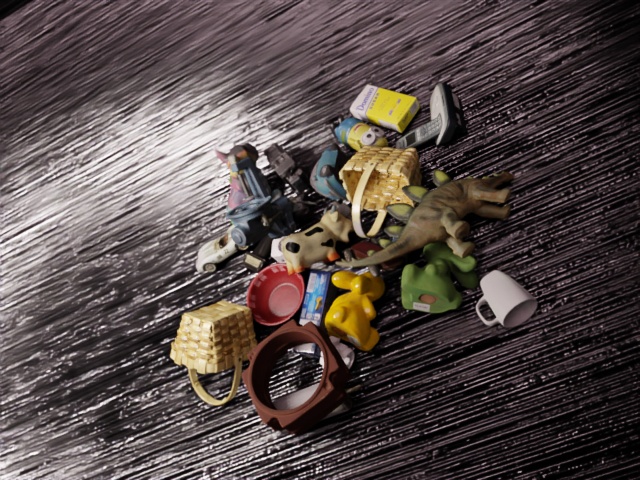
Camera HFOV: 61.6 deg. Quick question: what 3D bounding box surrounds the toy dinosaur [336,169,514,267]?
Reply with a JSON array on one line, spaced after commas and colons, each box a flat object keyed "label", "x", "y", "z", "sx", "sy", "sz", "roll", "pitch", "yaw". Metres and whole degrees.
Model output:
[{"label": "toy dinosaur", "x": 0.253, "y": -0.046, "z": 1.168, "sx": 0.471, "sy": 0.104, "sz": 0.199, "roll": -32, "pitch": 44, "yaw": -24}]

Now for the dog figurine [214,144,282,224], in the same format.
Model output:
[{"label": "dog figurine", "x": -0.215, "y": -0.151, "z": 1.440, "sx": 0.109, "sy": 0.219, "sz": 0.191, "roll": 34, "pitch": 82, "yaw": 37}]

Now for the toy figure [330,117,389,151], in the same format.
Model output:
[{"label": "toy figure", "x": 0.108, "y": -0.273, "z": 1.432, "sx": 0.180, "sy": 0.089, "sz": 0.082, "roll": 32, "pitch": 86, "yaw": 42}]

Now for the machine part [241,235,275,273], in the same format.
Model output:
[{"label": "machine part", "x": -0.154, "y": 0.020, "z": 1.435, "sx": 0.084, "sy": 0.039, "sz": 0.139, "roll": 16, "pitch": 75, "yaw": 40}]

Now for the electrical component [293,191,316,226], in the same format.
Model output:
[{"label": "electrical component", "x": -0.078, "y": -0.073, "z": 1.437, "sx": 0.119, "sy": 0.047, "sz": 0.075, "roll": -26, "pitch": 57, "yaw": 12}]

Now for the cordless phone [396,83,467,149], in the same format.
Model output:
[{"label": "cordless phone", "x": 0.271, "y": -0.298, "z": 1.376, "sx": 0.184, "sy": 0.088, "sz": 0.146, "roll": -24, "pitch": 56, "yaw": 35}]

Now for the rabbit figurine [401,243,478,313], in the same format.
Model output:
[{"label": "rabbit figurine", "x": 0.262, "y": 0.062, "z": 1.174, "sx": 0.159, "sy": 0.121, "sz": 0.170, "roll": 4, "pitch": 53, "yaw": 23}]

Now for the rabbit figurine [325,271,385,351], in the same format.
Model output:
[{"label": "rabbit figurine", "x": 0.082, "y": 0.136, "z": 1.214, "sx": 0.122, "sy": 0.162, "sz": 0.173, "roll": 13, "pitch": 54, "yaw": 42}]

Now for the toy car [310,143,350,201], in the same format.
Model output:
[{"label": "toy car", "x": 0.024, "y": -0.171, "z": 1.409, "sx": 0.103, "sy": 0.109, "sz": 0.162, "roll": -23, "pitch": 47, "yaw": 34}]

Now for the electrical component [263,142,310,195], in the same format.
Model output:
[{"label": "electrical component", "x": -0.083, "y": -0.187, "z": 1.457, "sx": 0.058, "sy": 0.114, "sz": 0.134, "roll": -41, "pitch": 54, "yaw": 4}]

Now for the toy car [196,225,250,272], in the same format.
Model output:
[{"label": "toy car", "x": -0.259, "y": 0.017, "z": 1.454, "sx": 0.202, "sy": 0.056, "sz": 0.074, "roll": -33, "pitch": 38, "yaw": 15}]

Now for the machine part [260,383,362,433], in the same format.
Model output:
[{"label": "machine part", "x": -0.020, "y": 0.361, "z": 1.178, "sx": 0.243, "sy": 0.079, "sz": 0.079, "roll": -25, "pitch": 58, "yaw": 14}]

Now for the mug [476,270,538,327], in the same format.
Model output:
[{"label": "mug", "x": 0.374, "y": 0.123, "z": 1.115, "sx": 0.109, "sy": 0.080, "sz": 0.107, "roll": -38, "pitch": 44, "yaw": 11}]

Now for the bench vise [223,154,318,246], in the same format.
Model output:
[{"label": "bench vise", "x": -0.149, "y": -0.103, "z": 1.308, "sx": 0.224, "sy": 0.240, "sz": 0.129, "roll": -33, "pitch": 20, "yaw": -32}]

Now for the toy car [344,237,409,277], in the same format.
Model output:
[{"label": "toy car", "x": 0.128, "y": 0.041, "z": 1.230, "sx": 0.089, "sy": 0.053, "sz": 0.202, "roll": -21, "pitch": 18, "yaw": -17}]

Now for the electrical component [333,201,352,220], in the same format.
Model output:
[{"label": "electrical component", "x": 0.054, "y": -0.061, "z": 1.385, "sx": 0.063, "sy": 0.021, "sz": 0.094, "roll": -44, "pitch": 56, "yaw": 0}]

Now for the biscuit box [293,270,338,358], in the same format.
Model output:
[{"label": "biscuit box", "x": -0.007, "y": 0.175, "z": 1.272, "sx": 0.059, "sy": 0.062, "sz": 0.202, "roll": 2, "pitch": 66, "yaw": 27}]

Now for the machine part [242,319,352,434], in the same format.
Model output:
[{"label": "machine part", "x": -0.052, "y": 0.285, "z": 1.137, "sx": 0.201, "sy": 0.087, "sz": 0.201, "roll": -38, "pitch": 51, "yaw": 3}]

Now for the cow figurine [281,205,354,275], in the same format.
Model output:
[{"label": "cow figurine", "x": -0.003, "y": -0.004, "z": 1.303, "sx": 0.195, "sy": 0.085, "sz": 0.127, "roll": -21, "pitch": 93, "yaw": -20}]

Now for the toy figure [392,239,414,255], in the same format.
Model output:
[{"label": "toy figure", "x": 0.231, "y": -0.019, "z": 1.261, "sx": 0.154, "sy": 0.057, "sz": 0.064, "roll": -38, "pitch": 65, "yaw": -3}]
